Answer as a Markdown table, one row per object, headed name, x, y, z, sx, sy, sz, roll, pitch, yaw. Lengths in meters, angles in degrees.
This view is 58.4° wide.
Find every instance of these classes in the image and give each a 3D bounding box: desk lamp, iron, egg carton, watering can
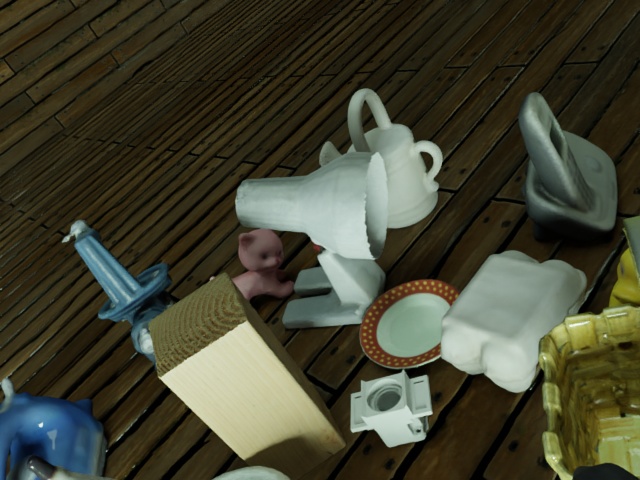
| name | x | y | z | sx | sy | sz | roll | pitch | yaw |
| --- | --- | --- | --- | --- | --- | --- | --- | --- | --- |
| desk lamp | 0.006 | 0.002 | 0.688 | 0.202 | 0.214 | 0.118 | -11 | 39 | 28 |
| iron | -0.347 | 0.284 | 0.671 | 0.118 | 0.142 | 0.257 | -29 | 34 | 4 |
| egg carton | 0.193 | 0.077 | 0.577 | 0.107 | 0.070 | 0.150 | 15 | 55 | 48 |
| watering can | 0.080 | -0.116 | 0.800 | 0.172 | 0.195 | 0.101 | -19 | 36 | 19 |

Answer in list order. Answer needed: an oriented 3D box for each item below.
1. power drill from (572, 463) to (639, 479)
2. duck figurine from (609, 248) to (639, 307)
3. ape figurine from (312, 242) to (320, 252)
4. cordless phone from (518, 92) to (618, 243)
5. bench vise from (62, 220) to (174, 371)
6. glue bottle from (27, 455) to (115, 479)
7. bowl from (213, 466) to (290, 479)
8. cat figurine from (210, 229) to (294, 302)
| name | x | y | z | sx | sy | sz | roll | pitch | yaw |
| --- | --- | --- | --- | --- | --- | --- | --- | --- | --- |
| power drill | 0.206 | 0.230 | 0.244 | 0.075 | 0.209 | 0.229 | -34 | 34 | -4 |
| duck figurine | 0.305 | 0.036 | 0.526 | 0.105 | 0.086 | 0.077 | -42 | 35 | -16 |
| ape figurine | 0.002 | -0.029 | 0.841 | 0.076 | 0.092 | 0.078 | -4 | 42 | 34 |
| cordless phone | 0.269 | -0.101 | 0.640 | 0.093 | 0.185 | 0.148 | -8 | 40 | 31 |
| bench vise | -0.258 | 0.069 | 0.805 | 0.122 | 0.220 | 0.206 | -46 | 37 | -21 |
| glue bottle | -0.230 | 0.265 | 0.574 | 0.037 | 0.174 | 0.078 | -18 | 36 | 20 |
| bowl | -0.067 | 0.293 | 0.499 | 0.167 | 0.075 | 0.167 | -21 | 35 | 16 |
| cat figurine | -0.095 | 0.037 | 0.811 | 0.128 | 0.118 | 0.067 | -36 | 34 | -7 |
